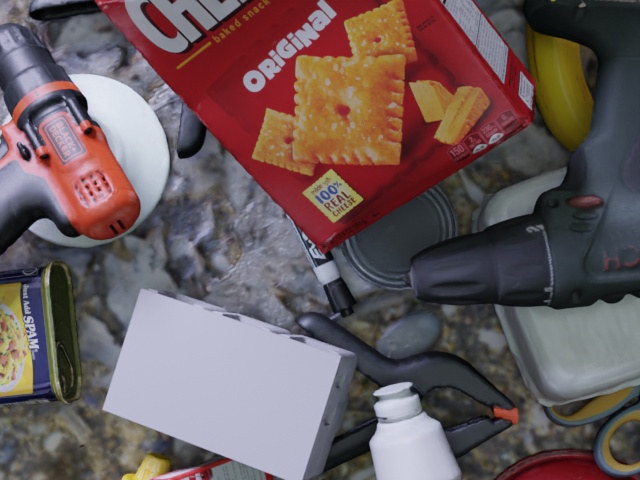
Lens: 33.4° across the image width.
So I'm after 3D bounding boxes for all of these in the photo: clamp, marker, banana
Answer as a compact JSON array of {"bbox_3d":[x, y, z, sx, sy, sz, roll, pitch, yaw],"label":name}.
[{"bbox_3d":[0.055,0.108,0.770,0.171,0.039,0.120,-4,94,2],"label":"clamp"},{"bbox_3d":[-0.098,-0.187,0.779,0.164,0.036,0.210,37,87,3],"label":"clamp"},{"bbox_3d":[-0.005,0.001,0.782,0.020,0.020,0.121,-26,88,0],"label":"marker"},{"bbox_3d":[0.182,-0.143,0.777,0.069,0.037,0.198,-10,90,-18],"label":"banana"}]

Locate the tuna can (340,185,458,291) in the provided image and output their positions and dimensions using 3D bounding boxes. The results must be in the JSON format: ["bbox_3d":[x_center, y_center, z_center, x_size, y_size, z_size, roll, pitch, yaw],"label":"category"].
[{"bbox_3d":[0.056,-0.006,0.774,0.086,0.034,0.086,0,89,1],"label":"tuna can"}]

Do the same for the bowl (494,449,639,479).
[{"bbox_3d":[0.184,0.233,0.756,0.162,0.055,0.162,0,89,1],"label":"bowl"}]

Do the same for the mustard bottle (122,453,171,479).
[{"bbox_3d":[-0.144,0.245,0.758,0.096,0.058,0.191,19,89,-1],"label":"mustard bottle"}]

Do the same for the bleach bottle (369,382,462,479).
[{"bbox_3d":[0.081,0.220,0.726,0.068,0.103,0.251,-16,92,-8],"label":"bleach bottle"}]

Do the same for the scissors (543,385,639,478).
[{"bbox_3d":[0.262,0.102,0.769,0.201,0.016,0.096,-21,72,0],"label":"scissors"}]

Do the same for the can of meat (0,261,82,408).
[{"bbox_3d":[-0.222,0.070,0.765,0.084,0.057,0.102,-7,88,3],"label":"can of meat"}]

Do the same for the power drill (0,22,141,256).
[{"bbox_3d":[-0.239,-0.045,0.737,0.187,0.057,0.184,-33,69,-4],"label":"power drill"}]

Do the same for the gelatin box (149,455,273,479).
[{"bbox_3d":[-0.071,0.191,0.750,0.089,0.030,0.073,-12,88,-40],"label":"gelatin box"}]

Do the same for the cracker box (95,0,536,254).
[{"bbox_3d":[0.001,-0.116,0.633,0.164,0.072,0.213,-31,113,28],"label":"cracker box"}]
